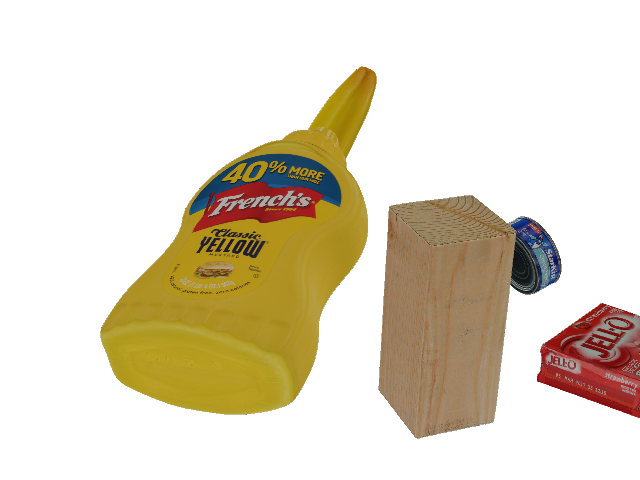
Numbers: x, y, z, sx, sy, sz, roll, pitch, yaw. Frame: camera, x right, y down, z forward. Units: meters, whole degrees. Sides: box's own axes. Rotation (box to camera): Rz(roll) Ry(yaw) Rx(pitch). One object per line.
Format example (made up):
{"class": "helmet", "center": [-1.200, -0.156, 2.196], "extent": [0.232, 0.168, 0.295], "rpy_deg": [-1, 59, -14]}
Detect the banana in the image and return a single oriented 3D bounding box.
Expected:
{"class": "banana", "center": [-0.006, -0.041, 0.803], "extent": [0.037, 0.197, 0.070], "rpy_deg": [32, -27, -20]}

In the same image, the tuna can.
{"class": "tuna can", "center": [0.234, 0.018, 1.223], "extent": [0.033, 0.086, 0.086], "rpy_deg": [-27, 10, -21]}

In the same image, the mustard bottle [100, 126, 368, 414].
{"class": "mustard bottle", "center": [-0.028, 0.001, 0.546], "extent": [0.096, 0.058, 0.191], "rpy_deg": [3, 39, 21]}

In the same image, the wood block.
{"class": "wood block", "center": [0.117, 0.072, 1.016], "extent": [0.090, 0.206, 0.091], "rpy_deg": [-8, 28, -19]}

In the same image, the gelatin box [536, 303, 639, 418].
{"class": "gelatin box", "center": [0.194, 0.076, 0.691], "extent": [0.073, 0.030, 0.089], "rpy_deg": [19, 27, 36]}
